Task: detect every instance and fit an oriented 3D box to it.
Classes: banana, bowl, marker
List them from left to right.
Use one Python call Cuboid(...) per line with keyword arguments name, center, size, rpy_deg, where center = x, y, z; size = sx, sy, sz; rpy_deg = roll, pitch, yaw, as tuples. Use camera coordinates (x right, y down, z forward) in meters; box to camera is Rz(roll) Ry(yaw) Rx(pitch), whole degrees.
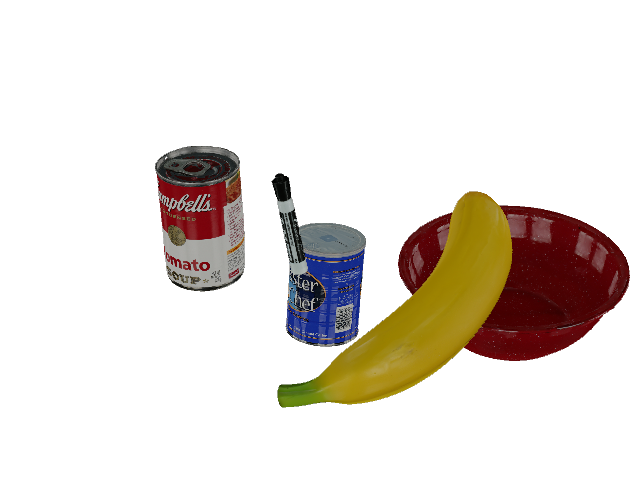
Cuboid(name="marker", center=(-0.034, -0.018, 1.164), size=(0.020, 0.121, 0.020), rpy_deg=(-9, 29, 5))
Cuboid(name="banana", center=(0.059, 0.027, 0.561), size=(0.070, 0.037, 0.197), rpy_deg=(17, 41, 33))
Cuboid(name="bowl", center=(0.136, 0.037, 0.767), size=(0.162, 0.055, 0.162), rpy_deg=(-2, 32, 1))

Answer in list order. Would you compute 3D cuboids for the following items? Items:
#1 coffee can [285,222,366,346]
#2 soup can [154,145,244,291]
Cuboid(name="coffee can", center=(0.006, 0.059, 1.459), size=(0.103, 0.140, 0.103), rpy_deg=(3, 24, -1))
Cuboid(name="soup can", center=(-0.098, -0.018, 0.879), size=(0.068, 0.102, 0.068), rpy_deg=(-1, 31, 0))
